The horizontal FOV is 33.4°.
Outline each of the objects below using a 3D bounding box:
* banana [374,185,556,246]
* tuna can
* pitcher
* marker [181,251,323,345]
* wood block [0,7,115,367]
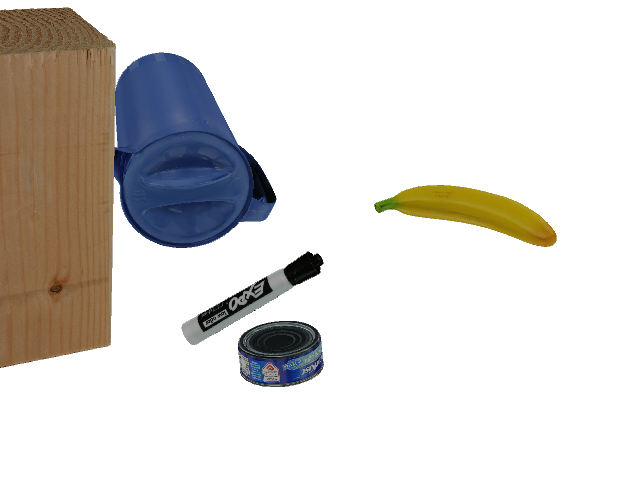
[{"bbox_3d":[0.160,-0.028,1.133,0.198,0.037,0.069,10,39,26],"label":"banana"},{"bbox_3d":[-0.040,0.113,1.078,0.086,0.034,0.086,-4,21,1],"label":"tuna can"},{"bbox_3d":[-0.148,-0.105,1.149,0.145,0.149,0.243,-22,35,-1],"label":"pitcher"},{"bbox_3d":[-0.050,0.043,0.802,0.121,0.020,0.020,-30,-8,14],"label":"marker"},{"bbox_3d":[-0.187,-0.034,0.676,0.090,0.206,0.090,-10,31,-30],"label":"wood block"}]
